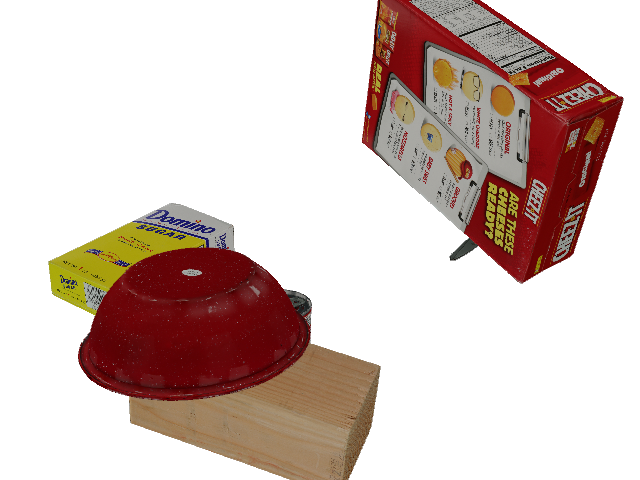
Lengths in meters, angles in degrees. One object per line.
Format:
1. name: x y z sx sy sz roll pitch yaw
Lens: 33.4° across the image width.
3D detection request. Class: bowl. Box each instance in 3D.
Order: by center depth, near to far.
1. bowl: -0.088 0.047 0.735 0.162 0.055 0.162 -2 22 1

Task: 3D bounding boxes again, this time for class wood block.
1. wood block: -0.060 0.139 0.962 0.206 0.090 0.090 17 41 14

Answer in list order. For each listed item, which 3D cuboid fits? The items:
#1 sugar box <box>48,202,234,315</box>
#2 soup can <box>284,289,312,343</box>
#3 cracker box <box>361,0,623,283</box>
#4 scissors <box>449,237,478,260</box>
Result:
1. sugar box: -0.180 0.018 1.094 0.093 0.048 0.175 20 36 31
2. soup can: -0.045 0.117 1.241 0.068 0.102 0.068 2 24 -1
3. cracker box: 0.129 -0.096 0.868 0.072 0.164 0.214 -25 51 -28
4. scissors: 0.170 -0.020 1.175 0.096 0.016 0.201 35 32 33
